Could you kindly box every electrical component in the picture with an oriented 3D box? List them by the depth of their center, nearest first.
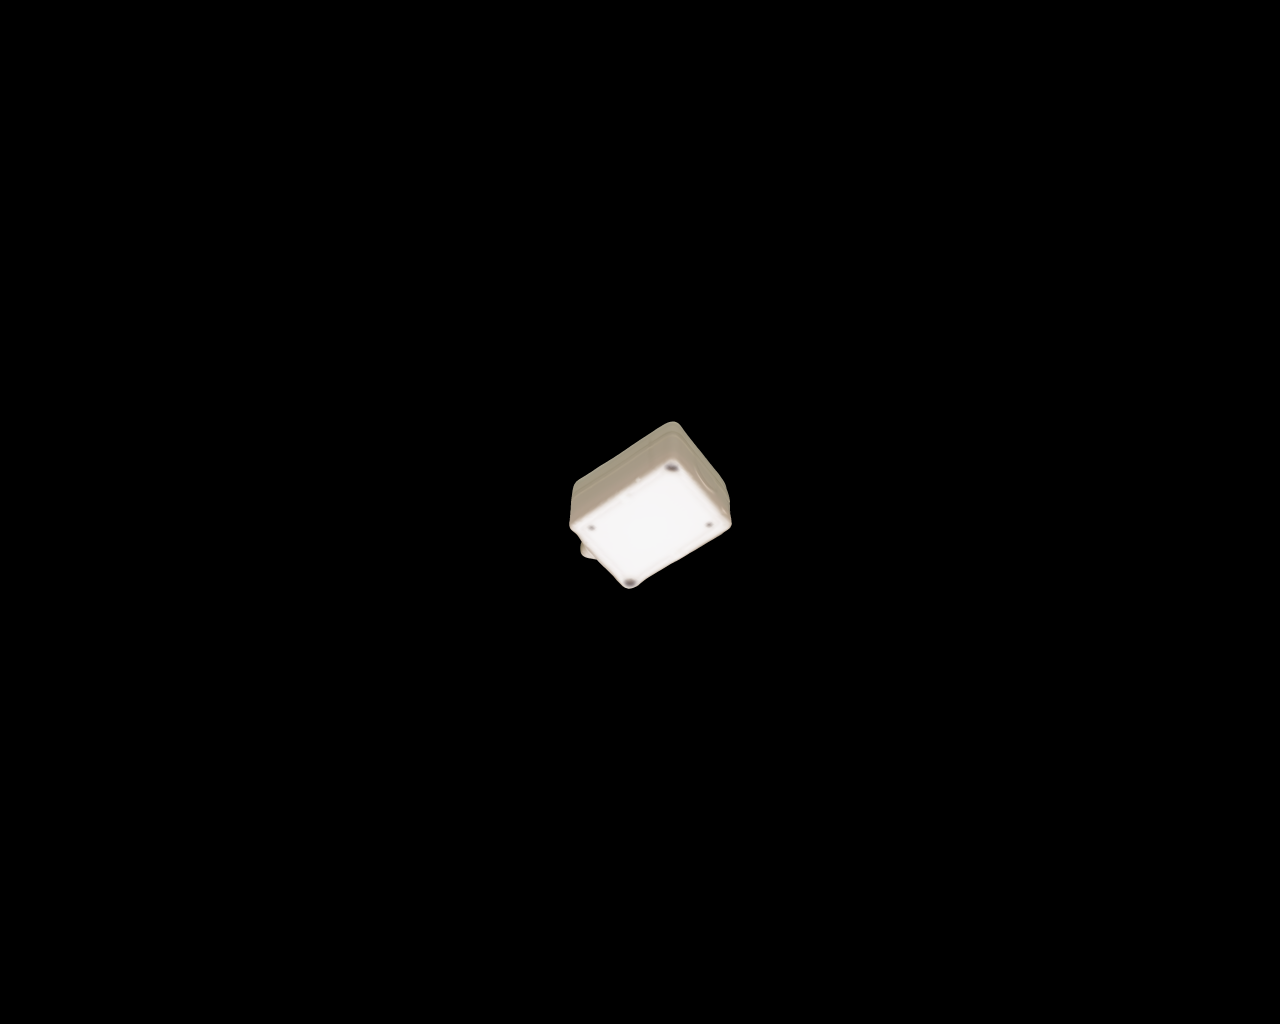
[{"bbox_3d":[0.001,-0.003,0.650,0.096,0.061,0.061,-32,26,18],"label":"electrical component"}]
